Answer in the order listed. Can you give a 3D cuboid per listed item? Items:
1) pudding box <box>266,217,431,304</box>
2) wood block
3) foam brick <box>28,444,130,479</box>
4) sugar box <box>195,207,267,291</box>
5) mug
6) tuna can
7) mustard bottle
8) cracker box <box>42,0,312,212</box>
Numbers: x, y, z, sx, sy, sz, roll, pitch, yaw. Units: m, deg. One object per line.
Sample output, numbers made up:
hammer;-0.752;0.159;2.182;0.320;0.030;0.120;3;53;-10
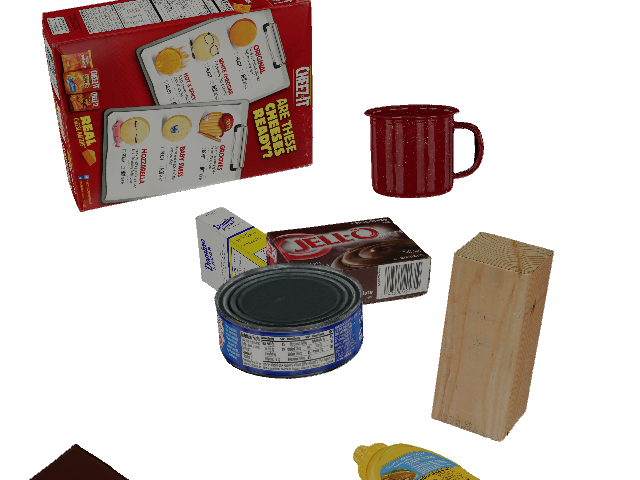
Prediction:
pudding box;0.021;0.018;0.867;0.113;0.039;0.090;-6;25;-19
wood block;0.194;0.108;1.210;0.090;0.206;0.090;16;24;25
foam brick;-0.093;0.136;0.451;0.078;0.051;0.052;24;45;31
sugar box;-0.070;0.038;1.194;0.048;0.093;0.176;-24;40;-30
mug;0.103;-0.089;1.057;0.117;0.081;0.093;0;14;9
tuna can;-0.017;0.046;0.619;0.086;0.034;0.086;-2;23;1
mustard bottle;0.097;0.232;0.971;0.096;0.058;0.192;-14;24;-36
cracker box;-0.117;-0.127;0.910;0.213;0.164;0.072;-13;41;-16
